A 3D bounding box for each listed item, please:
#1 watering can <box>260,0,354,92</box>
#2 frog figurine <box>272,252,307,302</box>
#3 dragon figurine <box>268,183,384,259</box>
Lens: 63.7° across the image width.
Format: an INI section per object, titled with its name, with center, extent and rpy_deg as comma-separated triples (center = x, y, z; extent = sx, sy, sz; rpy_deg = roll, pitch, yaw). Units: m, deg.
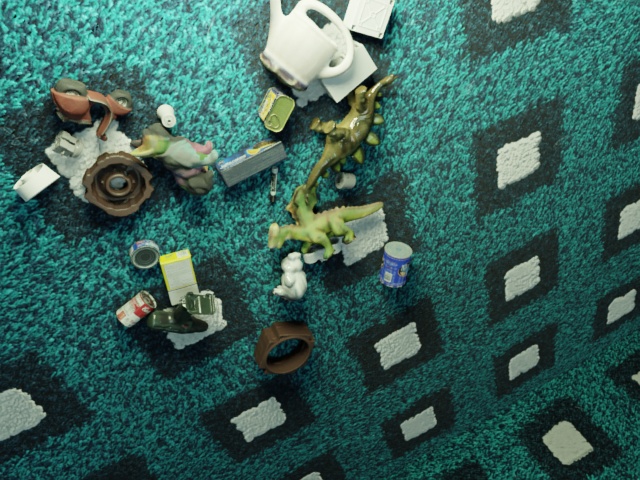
[watering can]
center = -0.074, -0.531, 1.334
extent = 0.344, 0.106, 0.222
rpy_deg = 35, 107, -22
[frog figurine]
center = -0.087, 0.122, 1.752
extent = 0.158, 0.123, 0.137
rpy_deg = -62, 159, 9
[dragon figurine]
center = 0.005, -0.084, 1.677
extent = 0.413, 0.123, 0.238
rpy_deg = -38, 122, -12
